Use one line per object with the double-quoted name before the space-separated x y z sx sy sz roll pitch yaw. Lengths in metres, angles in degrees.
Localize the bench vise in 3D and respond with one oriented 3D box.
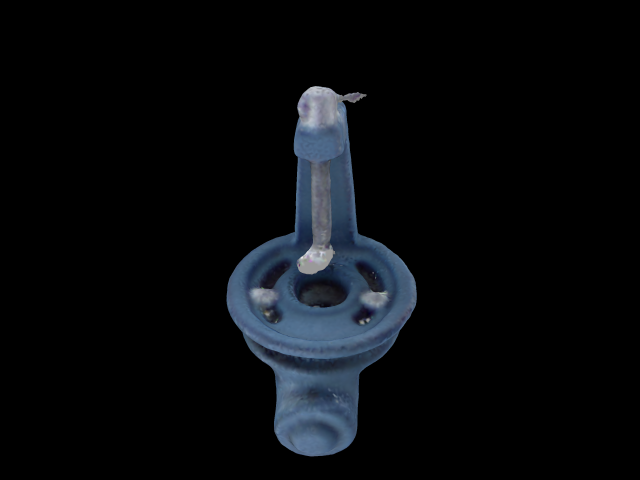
"bench vise" -0.008 0.002 0.397 0.122 0.220 0.207 -5 20 -13
